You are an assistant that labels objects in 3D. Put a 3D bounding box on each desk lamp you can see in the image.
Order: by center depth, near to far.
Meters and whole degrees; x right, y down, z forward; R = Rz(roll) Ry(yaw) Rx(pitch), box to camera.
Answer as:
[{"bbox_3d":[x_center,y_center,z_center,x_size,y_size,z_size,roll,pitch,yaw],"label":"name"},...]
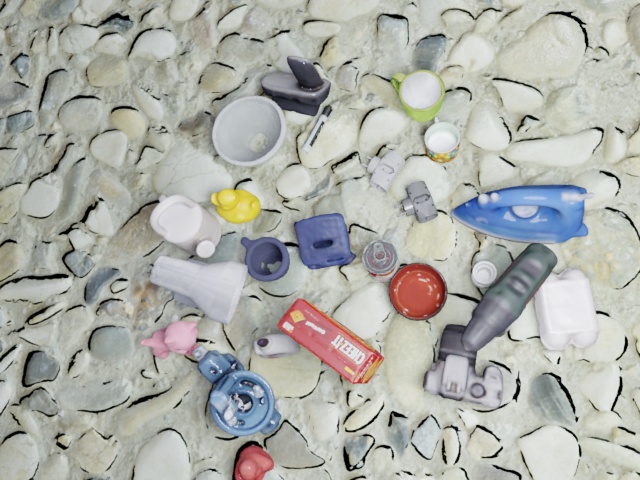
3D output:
[{"bbox_3d":[-0.226,0.092,1.125,0.203,0.214,0.118,15,79,14],"label":"desk lamp"}]

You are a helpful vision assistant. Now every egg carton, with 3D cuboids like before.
[{"bbox_3d":[0.454,0.128,1.064,0.107,0.069,0.150,-8,74,9],"label":"egg carton"}]

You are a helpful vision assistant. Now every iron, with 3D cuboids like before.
[{"bbox_3d":[0.382,-0.065,1.090,0.258,0.141,0.119,1,76,11],"label":"iron"}]

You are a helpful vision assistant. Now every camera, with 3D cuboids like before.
[{"bbox_3d":[0.269,0.229,1.056,0.143,0.101,0.137,8,77,13],"label":"camera"}]

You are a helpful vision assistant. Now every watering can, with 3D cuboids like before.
[{"bbox_3d":[-0.276,-0.034,1.178,0.172,0.194,0.101,23,81,16],"label":"watering can"}]

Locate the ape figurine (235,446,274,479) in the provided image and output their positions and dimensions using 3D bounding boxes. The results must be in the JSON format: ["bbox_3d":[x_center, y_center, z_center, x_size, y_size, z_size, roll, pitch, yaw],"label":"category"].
[{"bbox_3d":[-0.129,0.430,1.082,0.077,0.092,0.076,-13,73,7],"label":"ape figurine"}]

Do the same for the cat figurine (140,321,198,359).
[{"bbox_3d":[-0.299,0.201,1.160,0.127,0.118,0.067,-9,74,8],"label":"cat figurine"}]

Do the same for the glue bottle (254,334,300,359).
[{"bbox_3d":[-0.092,0.202,1.092,0.078,0.173,0.037,-16,73,7],"label":"glue bottle"}]

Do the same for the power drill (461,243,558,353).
[{"bbox_3d":[0.326,0.114,1.018,0.075,0.209,0.230,38,85,18],"label":"power drill"}]

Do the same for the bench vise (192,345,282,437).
[{"bbox_3d":[-0.180,0.286,1.062,0.207,0.220,0.121,25,81,16],"label":"bench vise"}]

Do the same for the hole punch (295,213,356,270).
[{"bbox_3d":[0.011,0.004,1.168,0.108,0.091,0.101,-11,74,8],"label":"hole punch"}]

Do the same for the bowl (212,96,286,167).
[{"bbox_3d":[-0.148,-0.229,1.267,0.167,0.075,0.167,-3,75,10],"label":"bowl"}]

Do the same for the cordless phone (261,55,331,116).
[{"bbox_3d":[-0.061,-0.352,1.225,0.147,0.185,0.094,11,78,13],"label":"cordless phone"}]

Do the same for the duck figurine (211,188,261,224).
[{"bbox_3d":[-0.184,-0.081,1.230,0.104,0.086,0.077,7,77,13],"label":"duck figurine"}]

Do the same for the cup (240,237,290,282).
[{"bbox_3d":[-0.109,0.040,1.179,0.117,0.095,0.092,36,85,17],"label":"cup"}]
